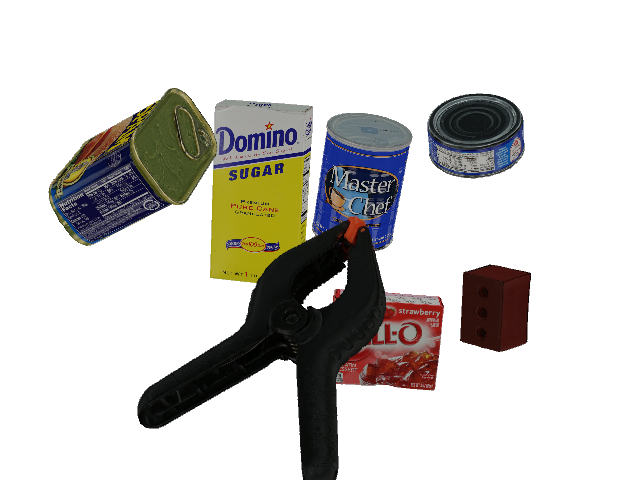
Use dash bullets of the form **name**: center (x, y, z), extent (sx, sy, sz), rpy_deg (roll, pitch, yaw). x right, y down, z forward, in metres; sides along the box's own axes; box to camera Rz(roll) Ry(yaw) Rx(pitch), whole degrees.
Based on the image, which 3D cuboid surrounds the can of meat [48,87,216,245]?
- **can of meat**: center (-0.129, -0.050, 0.733), extent (0.084, 0.057, 0.102), rpy_deg (-25, 23, 26)

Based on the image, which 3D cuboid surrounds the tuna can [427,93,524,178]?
- **tuna can**: center (0.138, -0.095, 0.952), extent (0.086, 0.034, 0.086), rpy_deg (-7, 40, 6)

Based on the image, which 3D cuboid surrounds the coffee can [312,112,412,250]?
- **coffee can**: center (0.049, -0.071, 1.296), extent (0.102, 0.140, 0.103), rpy_deg (7, 28, -4)

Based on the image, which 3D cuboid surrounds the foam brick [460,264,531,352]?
- **foam brick**: center (0.181, 0.070, 1.106), extent (0.053, 0.078, 0.051), rpy_deg (13, 18, 42)

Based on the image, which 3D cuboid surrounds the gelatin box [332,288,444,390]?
- **gelatin box**: center (0.052, 0.080, 0.863), extent (0.089, 0.073, 0.030), rpy_deg (4, 15, 0)

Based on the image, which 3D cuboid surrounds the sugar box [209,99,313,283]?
- **sugar box**: center (-0.059, -0.047, 1.054), extent (0.093, 0.176, 0.048), rpy_deg (5, 17, 10)

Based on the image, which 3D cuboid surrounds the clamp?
- **clamp**: center (-0.007, 0.061, 0.593), extent (0.120, 0.171, 0.039), rpy_deg (29, -26, 25)
